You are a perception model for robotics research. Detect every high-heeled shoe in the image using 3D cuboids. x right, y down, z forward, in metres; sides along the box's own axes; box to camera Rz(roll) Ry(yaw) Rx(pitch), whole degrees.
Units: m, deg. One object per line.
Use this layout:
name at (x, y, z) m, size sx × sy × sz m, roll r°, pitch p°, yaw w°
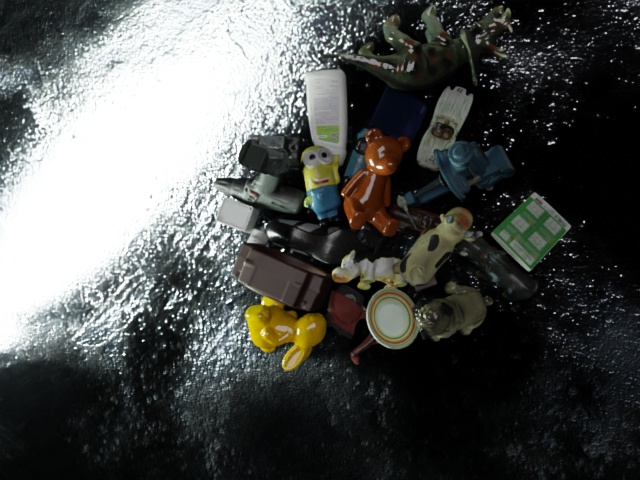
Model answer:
high-heeled shoe at (-0.003, -0.004, 1.266) m, size 0.249 × 0.145 × 0.086 m, roll 8°, pitch 100°, yaw -16°

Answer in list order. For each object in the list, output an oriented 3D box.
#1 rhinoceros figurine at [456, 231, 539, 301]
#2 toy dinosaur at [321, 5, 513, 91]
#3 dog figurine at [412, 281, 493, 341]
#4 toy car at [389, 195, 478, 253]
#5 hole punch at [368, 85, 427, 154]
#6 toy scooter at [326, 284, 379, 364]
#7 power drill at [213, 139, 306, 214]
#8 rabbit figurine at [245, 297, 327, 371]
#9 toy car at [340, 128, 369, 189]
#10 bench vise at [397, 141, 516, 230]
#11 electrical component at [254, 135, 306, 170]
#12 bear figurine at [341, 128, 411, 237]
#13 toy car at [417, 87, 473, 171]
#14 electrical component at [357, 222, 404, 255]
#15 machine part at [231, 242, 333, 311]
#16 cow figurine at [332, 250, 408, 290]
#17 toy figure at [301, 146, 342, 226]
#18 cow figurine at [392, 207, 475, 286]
rhinoceros figurine at (0.373, 0.057, 1.144) m, size 0.190 × 0.112 × 0.073 m, roll 41°, pitch 95°, yaw 5°
toy dinosaur at (0.222, -0.393, 1.179) m, size 0.405 × 0.131 × 0.192 m, roll -24°, pitch 70°, yaw -9°
dog figurine at (0.281, 0.148, 1.112) m, size 0.172 × 0.190 × 0.121 m, roll -32°, pitch 79°, yaw 5°
toy car at (0.252, -0.035, 1.209) m, size 0.202 × 0.053 × 0.089 m, roll 20°, pitch 85°, yaw 14°
hole punch at (0.178, -0.281, 1.234) m, size 0.116 × 0.092 × 0.142 m, roll 24°, pitch 86°, yaw 9°
toy scooter at (0.081, 0.195, 1.202) m, size 0.184 × 0.075 × 0.135 m, roll 35°, pitch 84°, yaw 4°
power drill at (-0.144, -0.137, 1.226) m, size 0.232 × 0.207 × 0.086 m, roll 18°, pitch 60°, yaw 3°
rabbit figurine at (-0.067, 0.207, 1.203) m, size 0.173 × 0.122 × 0.162 m, roll -3°, pitch 95°, yaw 21°
toy car at (0.109, -0.169, 1.229) m, size 0.103 × 0.109 × 0.161 m, roll 17°, pitch 97°, yaw -5°
bench vise at (0.280, -0.128, 1.147) m, size 0.241 × 0.223 × 0.129 m, roll -29°, pitch 77°, yaw 24°
electrical component at (-0.093, -0.206, 1.256) m, size 0.115 × 0.134 × 0.058 m, roll 3°, pitch 82°, yaw 11°
bear figurine at (0.128, -0.124, 1.135) m, size 0.120 × 0.132 × 0.195 m, roll 14°, pitch 117°, yaw -26°
toy car at (0.284, -0.255, 1.223) m, size 0.074 × 0.056 × 0.201 m, roll 23°, pitch 89°, yaw 13°
electrical component at (0.124, -0.017, 1.205) m, size 0.119 × 0.075 × 0.047 m, roll 43°, pitch 123°, yaw 40°
machine part at (-0.080, 0.081, 1.185) m, size 0.201 × 0.201 × 0.087 m, roll 24°, pitch 91°, yaw 11°
cow figurine at (0.107, 0.058, 1.192) m, size 0.167 × 0.068 × 0.098 m, roll 8°, pitch 66°, yaw -19°
toy figure at (0.000, -0.122, 1.208) m, size 0.082 × 0.089 × 0.180 m, roll -13°, pitch 93°, yaw -30°
cow figurine at (0.241, 0.011, 1.113) m, size 0.085 × 0.127 × 0.195 m, roll 40°, pitch 90°, yaw -3°
